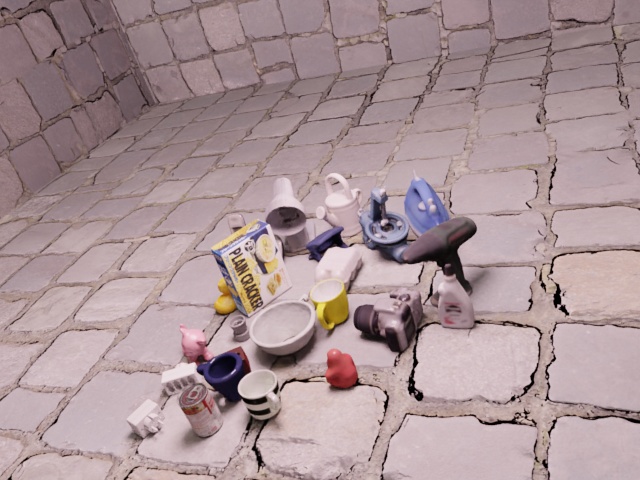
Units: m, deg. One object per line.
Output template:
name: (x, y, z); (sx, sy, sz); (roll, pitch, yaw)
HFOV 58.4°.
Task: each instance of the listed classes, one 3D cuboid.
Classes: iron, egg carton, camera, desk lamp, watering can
iron: (0.309, -0.094, 1.633); (0.118, 0.142, 0.258); (-17, 31, 2)
egg carton: (0.051, 0.077, 1.565); (0.107, 0.069, 0.150); (0, 35, 27)
camera: (0.154, 0.171, 1.334); (0.136, 0.101, 0.143); (4, 37, 31)
desk lamp: (-0.091, -0.069, 1.729); (0.118, 0.214, 0.203); (-15, 31, 6)
watering can: (0.063, -0.109, 1.733); (0.100, 0.194, 0.173); (1, 36, 28)

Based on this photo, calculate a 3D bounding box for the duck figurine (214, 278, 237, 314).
duck figurine: (-0.260, 0.147, 1.598); (0.077, 0.086, 0.105); (11, 42, 39)

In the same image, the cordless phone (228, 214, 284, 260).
cordless phone: (-0.191, 0.002, 1.696); (0.147, 0.185, 0.094); (-10, 32, 13)

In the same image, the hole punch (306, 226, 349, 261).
hole punch: (0.015, 0.006, 1.675); (0.109, 0.091, 0.100); (-34, 35, -25)

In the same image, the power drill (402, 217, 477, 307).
power drill: (0.290, 0.056, 1.341); (0.230, 0.209, 0.075); (-38, 36, -29)

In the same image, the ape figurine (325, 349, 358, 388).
ape figurine: (0.041, 0.271, 1.241); (0.078, 0.092, 0.076); (-30, 33, -19)

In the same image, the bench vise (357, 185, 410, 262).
bench vise: (0.153, -0.056, 1.577); (0.206, 0.220, 0.122); (15, 44, 43)

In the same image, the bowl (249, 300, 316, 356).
bowl: (-0.082, 0.226, 1.393); (0.167, 0.075, 0.167); (-13, 31, 8)

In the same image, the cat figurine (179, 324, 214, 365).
cat figurine: (-0.319, 0.253, 1.430); (0.067, 0.118, 0.127); (-30, 33, -18)

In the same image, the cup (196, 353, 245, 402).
cup: (-0.218, 0.318, 1.297); (0.117, 0.095, 0.092); (-4, 34, 22)

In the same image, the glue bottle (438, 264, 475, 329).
glue bottle: (0.294, 0.123, 1.267); (0.078, 0.173, 0.037); (-3, 34, 23)
